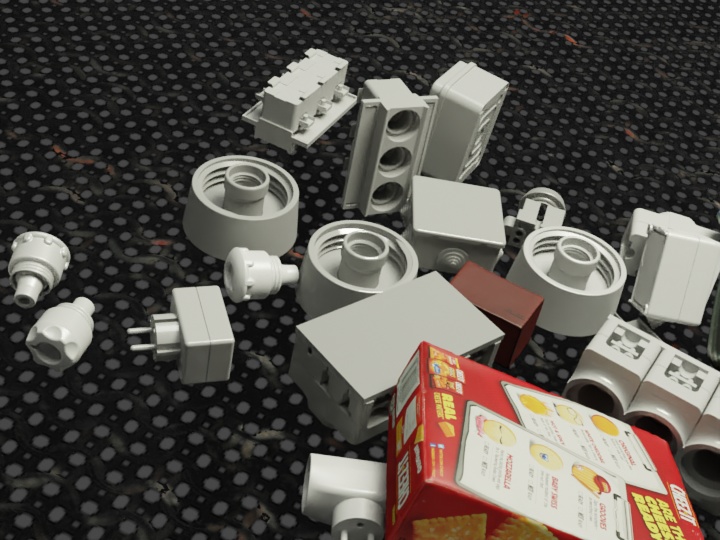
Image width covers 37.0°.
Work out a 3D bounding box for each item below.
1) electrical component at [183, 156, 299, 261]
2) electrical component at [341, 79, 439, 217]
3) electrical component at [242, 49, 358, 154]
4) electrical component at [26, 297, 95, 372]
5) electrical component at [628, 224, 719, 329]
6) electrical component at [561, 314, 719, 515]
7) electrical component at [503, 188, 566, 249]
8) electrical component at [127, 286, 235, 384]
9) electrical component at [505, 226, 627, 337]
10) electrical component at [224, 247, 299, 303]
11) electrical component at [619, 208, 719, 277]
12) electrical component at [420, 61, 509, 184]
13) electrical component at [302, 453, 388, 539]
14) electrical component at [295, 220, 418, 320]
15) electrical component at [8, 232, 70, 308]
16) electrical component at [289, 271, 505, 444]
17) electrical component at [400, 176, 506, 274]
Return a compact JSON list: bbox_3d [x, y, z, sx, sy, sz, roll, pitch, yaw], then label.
[{"bbox_3d":[-0.108,-0.063,0.997,0.108,0.060,0.108,8,40,-7],"label":"electrical component"},{"bbox_3d":[0.023,-0.121,1.055,0.079,0.121,0.063,-7,41,-24],"label":"electrical component"},{"bbox_3d":[-0.060,-0.184,1.152,0.079,0.063,0.121,25,41,14],"label":"electrical component"},{"bbox_3d":[-0.230,0.046,0.845,0.043,0.043,0.062,18,38,5],"label":"electrical component"},{"bbox_3d":[0.295,0.011,1.004,0.061,0.096,0.061,12,10,-2],"label":"electrical component"},{"bbox_3d":[0.241,0.118,0.859,0.150,0.089,0.062,29,42,18],"label":"electrical component"},{"bbox_3d":[0.179,-0.049,1.075,0.066,0.048,0.055,19,47,7],"label":"electrical component"},{"bbox_3d":[-0.146,0.053,0.858,0.077,0.047,0.065,-4,43,-19],"label":"electrical component"},{"bbox_3d":[0.196,0.003,1.005,0.108,0.060,0.108,8,40,-7],"label":"electrical component"},{"bbox_3d":[-0.085,0.004,0.937,0.062,0.048,0.048,0,41,-26],"label":"electrical component"},{"bbox_3d":[0.309,-0.020,1.073,0.089,0.050,0.055,18,39,6],"label":"electrical component"},{"bbox_3d":[0.101,-0.151,1.120,0.057,0.113,0.078,29,42,14],"label":"electrical component"},{"bbox_3d":[-0.001,0.171,0.762,0.077,0.044,0.079,9,40,-6],"label":"electrical component"},{"bbox_3d":[0.000,0.000,0.952,0.108,0.060,0.108,8,40,-7],"label":"electrical component"},{"bbox_3d":[-0.269,0.003,0.886,0.048,0.048,0.062,9,47,-6],"label":"electrical component"},{"bbox_3d":[0.029,0.071,0.875,0.150,0.061,0.089,-20,50,-34],"label":"electrical component"},{"bbox_3d":[0.089,-0.040,1.035,0.100,0.048,0.099,9,40,-6],"label":"electrical component"}]
